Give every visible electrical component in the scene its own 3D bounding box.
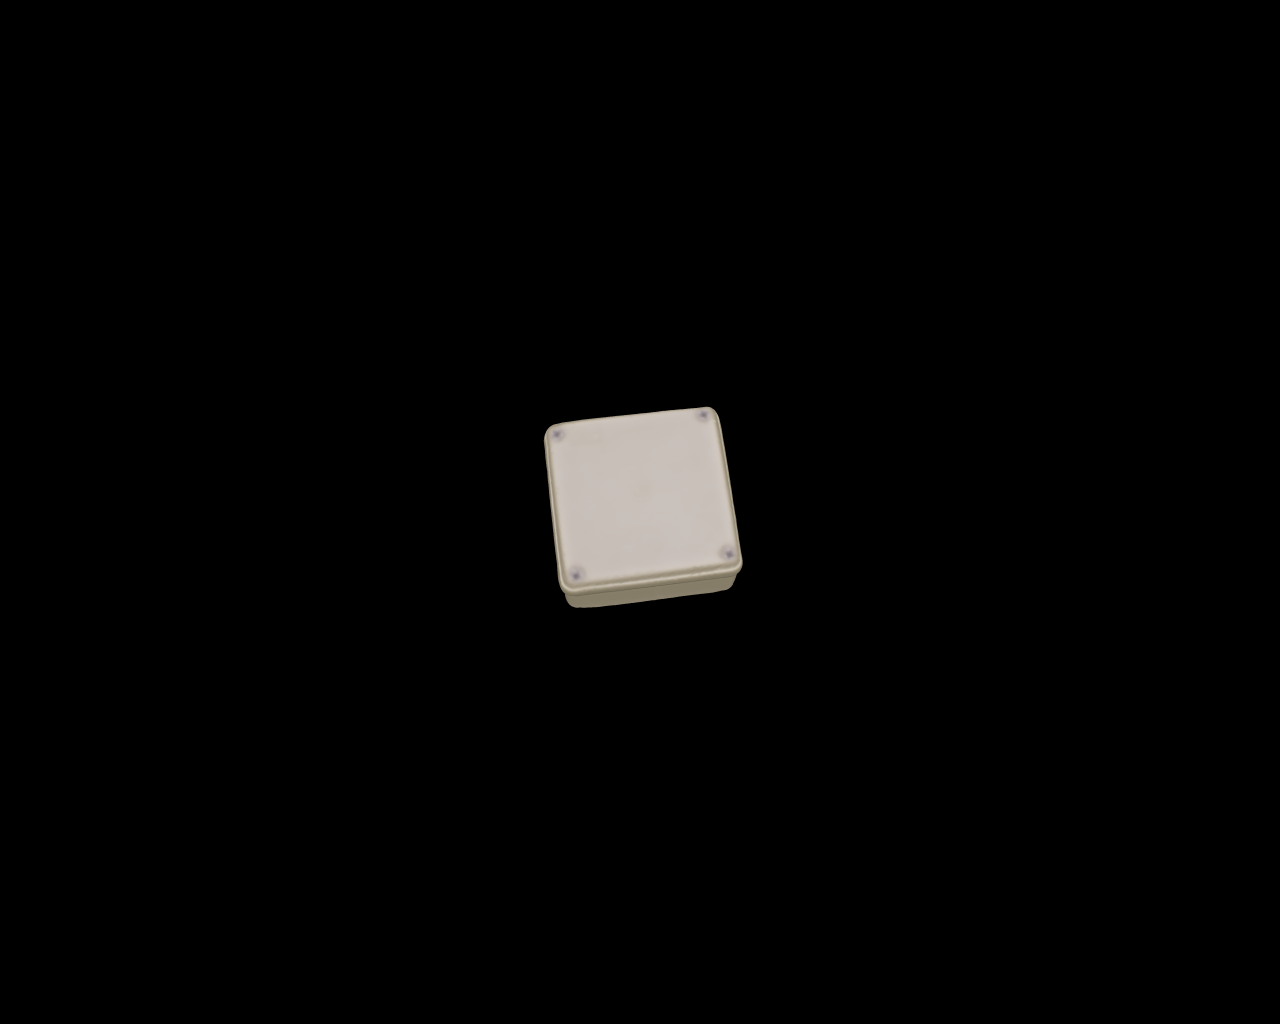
[{"bbox_3d":[0.001,-0.003,0.650,0.109,0.109,0.056,-7,-19,-2],"label":"electrical component"}]
